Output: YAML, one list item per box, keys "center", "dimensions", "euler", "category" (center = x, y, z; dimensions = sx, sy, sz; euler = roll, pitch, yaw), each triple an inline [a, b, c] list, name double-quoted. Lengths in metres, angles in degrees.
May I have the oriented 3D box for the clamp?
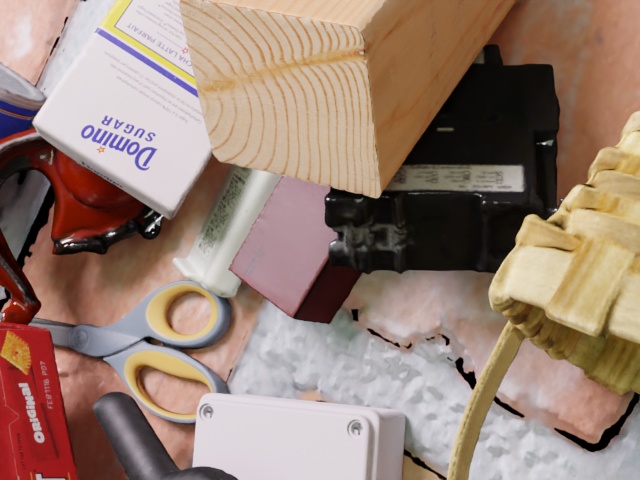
- center: [-0.079, 0.144, 0.565]
  dimensions: [0.172, 0.039, 0.120]
  euler: [-4, 86, 42]
  category: "clamp"

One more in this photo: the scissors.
- center: [-0.135, 0.048, 0.679]
  dimensions: [0.202, 0.016, 0.096]
  euler: [25, 93, 25]
  category: "scissors"

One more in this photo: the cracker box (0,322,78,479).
- center: [-0.228, 0.169, 0.639]
  dimensions: [0.214, 0.071, 0.164]
  euler: [-37, 59, 33]
  category: "cracker box"

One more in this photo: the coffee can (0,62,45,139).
- center: [-0.260, -0.058, 0.701]
  dimensions: [0.103, 0.102, 0.140]
  euler: [35, 99, 24]
  category: "coffee can"

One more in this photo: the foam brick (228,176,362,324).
- center: [-0.004, 0.001, 0.604]
  dimensions: [0.053, 0.051, 0.078]
  euler: [36, 99, 25]
  category: "foam brick"

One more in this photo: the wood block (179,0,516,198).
- center: [0.030, -0.126, 0.520]
  dimensions: [0.091, 0.090, 0.205]
  euler: [15, 48, 25]
  category: "wood block"

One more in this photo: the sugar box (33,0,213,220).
- center: [-0.076, -0.109, 0.610]
  dimensions: [0.093, 0.048, 0.176]
  euler: [33, 81, -5]
  category: "sugar box"
